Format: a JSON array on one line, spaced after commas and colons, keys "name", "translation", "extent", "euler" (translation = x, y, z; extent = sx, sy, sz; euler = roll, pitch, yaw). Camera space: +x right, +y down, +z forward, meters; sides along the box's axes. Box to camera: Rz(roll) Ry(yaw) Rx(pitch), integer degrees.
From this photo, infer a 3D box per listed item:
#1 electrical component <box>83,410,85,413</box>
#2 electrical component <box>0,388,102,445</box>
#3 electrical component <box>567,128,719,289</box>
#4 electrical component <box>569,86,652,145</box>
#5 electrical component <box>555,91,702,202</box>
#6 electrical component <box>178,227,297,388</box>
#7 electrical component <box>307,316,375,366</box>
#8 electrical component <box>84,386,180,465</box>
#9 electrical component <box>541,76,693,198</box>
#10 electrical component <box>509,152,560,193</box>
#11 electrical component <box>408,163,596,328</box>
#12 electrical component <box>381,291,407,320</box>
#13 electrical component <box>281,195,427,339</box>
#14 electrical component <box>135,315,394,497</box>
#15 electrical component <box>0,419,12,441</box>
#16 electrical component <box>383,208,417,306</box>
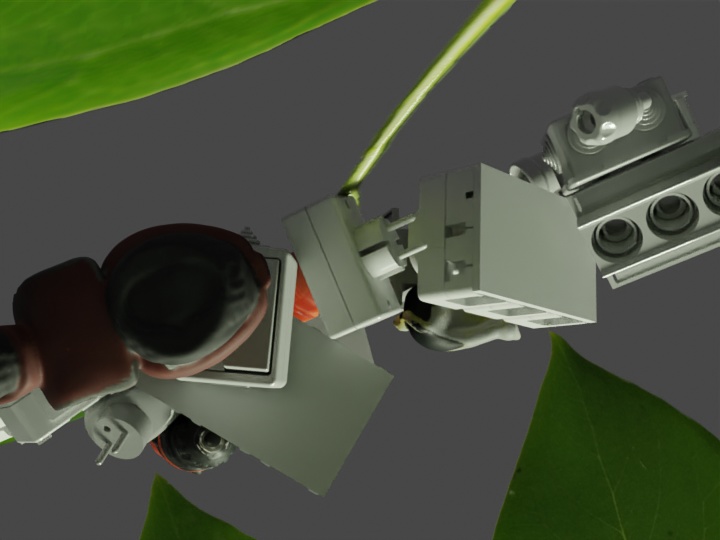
[{"name": "electrical component", "translation": [-0.193, 0.076, 0.873], "extent": [0.062, 0.061, 0.096], "euler": [-24, 176, 15]}, {"name": "electrical component", "translation": [-0.214, 0.076, 0.726], "extent": [0.062, 0.061, 0.096], "euler": [-36, -172, -26]}, {"name": "electrical component", "translation": [0.220, -0.048, 0.765], "extent": [0.121, 0.078, 0.063], "euler": [-24, -162, 20]}, {"name": "electrical component", "translation": [0.166, -0.103, 0.698], "extent": [0.061, 0.035, 0.035], "euler": [-23, 177, -35]}, {"name": "electrical component", "translation": [0.219, -0.089, 0.975], "extent": [0.105, 0.060, 0.186], "euler": [-22, 176, -13]}, {"name": "electrical component", "translation": [-0.073, 0.020, 0.636], "extent": [0.062, 0.096, 0.061], "euler": [5, 174, 2]}, {"name": "electrical component", "translation": [-0.077, 0.080, 0.994], "extent": [0.186, 0.105, 0.060], "euler": [-2, 161, -45]}, {"name": "electrical component", "translation": [-0.159, 0.103, 0.742], "extent": [0.077, 0.043, 0.079], "euler": [-36, -163, 32]}, {"name": "electrical component", "translation": [0.180, -0.095, 0.774], "extent": [0.100, 0.048, 0.100], "euler": [-23, 176, 4]}, {"name": "electrical component", "translation": [0.154, -0.080, 0.896], "extent": [0.046, 0.040, 0.040], "euler": [-28, 177, -13]}, {"name": "electrical component", "translation": [0.107, -0.013, 0.785], "extent": [0.062, 0.089, 0.150], "euler": [-9, 164, 41]}, {"name": "electrical component", "translation": [0.039, 0.013, 1.045], "extent": [0.138, 0.052, 0.074], "euler": [-26, 175, 42]}, {"name": "electrical component", "translation": [0.005, -0.010, 0.680], "extent": [0.076, 0.083, 0.047], "euler": [-24, 176, 17]}, {"name": "electrical component", "translation": [-0.068, 0.069, 0.700], "extent": [0.089, 0.150, 0.062], "euler": [-59, -176, -9]}, {"name": "electrical component", "translation": [-0.289, 0.107, 0.820], "extent": [0.074, 0.052, 0.138], "euler": [-23, 176, -2]}, {"name": "electrical component", "translation": [0.000, 0.000, 0.909], "extent": [0.063, 0.078, 0.121], "euler": [1, 169, -16]}]
